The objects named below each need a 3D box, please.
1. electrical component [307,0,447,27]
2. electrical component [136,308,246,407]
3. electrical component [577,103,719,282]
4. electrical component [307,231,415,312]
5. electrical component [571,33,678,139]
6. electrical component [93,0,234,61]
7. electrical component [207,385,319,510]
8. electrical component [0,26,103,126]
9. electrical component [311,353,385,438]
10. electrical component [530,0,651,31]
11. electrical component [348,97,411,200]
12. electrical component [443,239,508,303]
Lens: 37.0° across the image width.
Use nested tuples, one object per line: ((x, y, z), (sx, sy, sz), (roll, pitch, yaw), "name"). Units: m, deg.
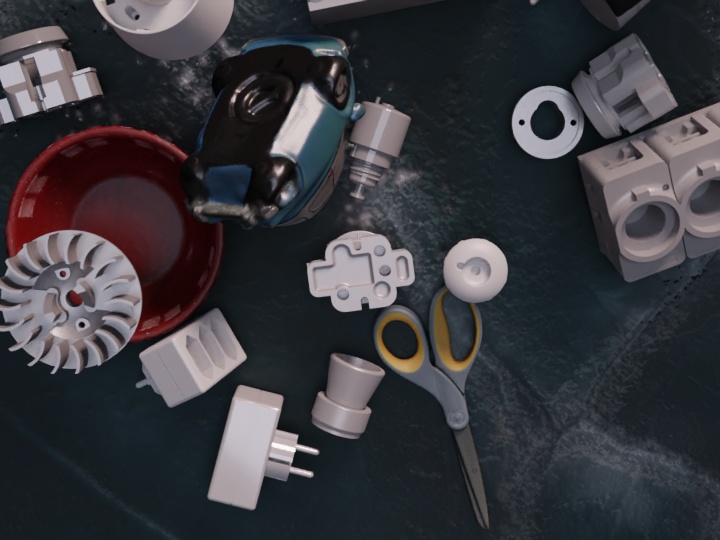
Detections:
((0.031, -0.228, 0.783), (0.150, 0.089, 0.061), (-11, 96, 0), "electrical component")
((-0.141, 0.073, 0.827), (0.077, 0.066, 0.047), (-26, 97, 31), "electrical component")
((0.252, -0.062, 0.804), (0.150, 0.061, 0.089), (-21, 121, 1), "electrical component")
((0.000, 0.000, 0.822), (0.078, 0.057, 0.058), (-8, 96, 0), "electrical component")
((0.197, -0.135, 0.808), (0.057, 0.078, 0.058), (-32, 127, 22), "electrical component")
((-0.150, -0.213, 0.806), (0.099, 0.064, 0.099), (-1, 86, 9), "electrical component")
((-0.071, 0.142, 0.840), (0.076, 0.047, 0.083), (15, 95, -3), "electrical component")
((-0.240, -0.147, 0.803), (0.078, 0.058, 0.057), (-17, 99, 1), "electrical component")
((-0.010, 0.098, 0.838), (0.045, 0.045, 0.055), (19, 96, -3), "electrical component")
((0.148, -0.231, 0.804), (0.074, 0.052, 0.138), (-43, 96, 3), "electrical component")
((0.010, -0.092, 0.821), (0.040, 0.040, 0.078), (19, 95, -3), "electrical component")
((0.085, -0.002, 0.821), (0.048, 0.062, 0.048), (0, 96, -1), "electrical component")
